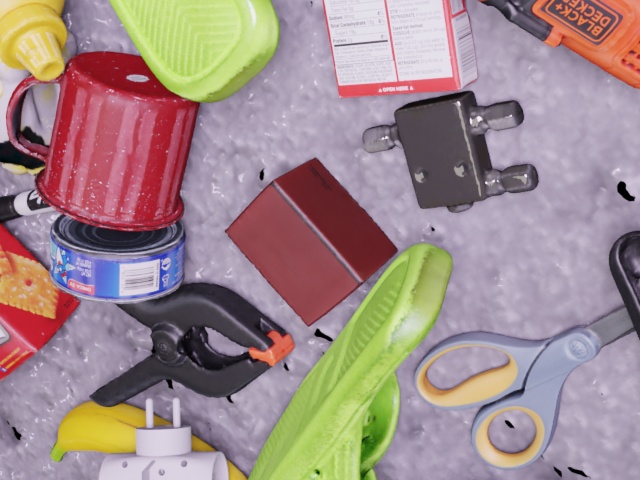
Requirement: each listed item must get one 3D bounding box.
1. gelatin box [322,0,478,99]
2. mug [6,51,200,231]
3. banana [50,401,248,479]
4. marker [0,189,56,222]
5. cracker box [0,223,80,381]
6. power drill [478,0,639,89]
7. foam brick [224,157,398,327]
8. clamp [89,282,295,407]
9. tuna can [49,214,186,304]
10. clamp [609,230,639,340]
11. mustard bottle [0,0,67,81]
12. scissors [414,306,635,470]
[{"bbox_3d":[0.040,-0.122,0.562,0.073,0.030,0.089,0,110,31],"label":"gelatin box"},{"bbox_3d":[-0.130,-0.066,0.642,0.117,0.093,0.081,16,114,-1],"label":"mug"},{"bbox_3d":[-0.117,0.156,0.766,0.198,0.037,0.069,15,135,25],"label":"banana"},{"bbox_3d":[-0.182,-0.029,0.734,0.121,0.020,0.020,-9,105,32],"label":"marker"},{"bbox_3d":[-0.304,0.022,0.770,0.164,0.072,0.213,-35,103,35],"label":"cracker box"},{"bbox_3d":[0.128,-0.168,0.438,0.184,0.057,0.188,26,127,-20],"label":"power drill"},{"bbox_3d":[-0.004,0.001,0.624,0.078,0.052,0.051,49,125,5],"label":"foam brick"},{"bbox_3d":[-0.101,0.055,0.712,0.172,0.039,0.120,-7,112,28],"label":"clamp"},{"bbox_3d":[-0.128,0.007,0.678,0.086,0.086,0.034,16,116,23],"label":"tuna can"},{"bbox_3d":[0.198,0.102,0.530,0.165,0.036,0.210,50,159,42],"label":"clamp"},{"bbox_3d":[-0.200,-0.167,0.629,0.096,0.058,0.192,-42,68,19],"label":"mustard bottle"},{"bbox_3d":[0.145,0.077,0.592,0.202,0.016,0.096,-17,102,34],"label":"scissors"}]
